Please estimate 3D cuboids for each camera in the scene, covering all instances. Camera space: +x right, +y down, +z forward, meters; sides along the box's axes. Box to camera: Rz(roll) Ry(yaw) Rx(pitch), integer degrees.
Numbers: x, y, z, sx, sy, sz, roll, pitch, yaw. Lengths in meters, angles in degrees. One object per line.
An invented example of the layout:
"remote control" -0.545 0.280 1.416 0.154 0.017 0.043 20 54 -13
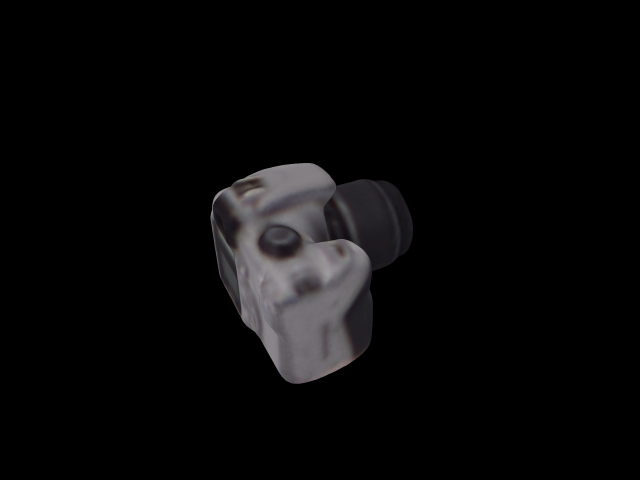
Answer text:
"camera" 0.004 0.001 0.400 0.137 0.101 0.142 -17 40 -22
